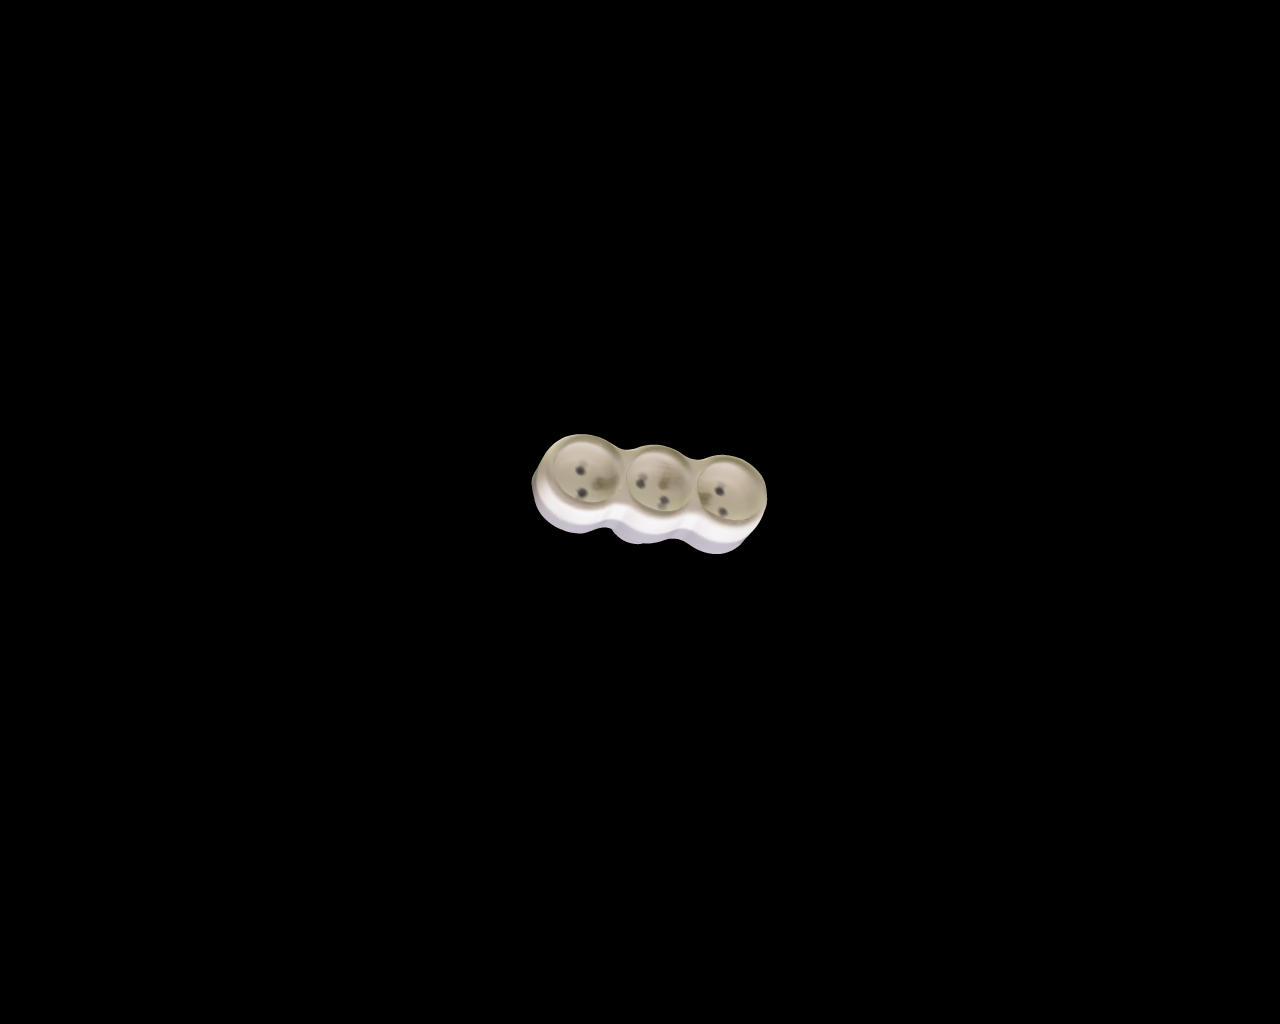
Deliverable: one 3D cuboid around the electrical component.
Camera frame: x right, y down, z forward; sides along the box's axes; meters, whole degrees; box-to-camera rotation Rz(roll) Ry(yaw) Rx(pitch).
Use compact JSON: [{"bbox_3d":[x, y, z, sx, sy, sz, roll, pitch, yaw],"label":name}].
[{"bbox_3d":[0.001,-0.003,0.650,0.138,0.052,0.073,8,-28,-16],"label":"electrical component"}]
